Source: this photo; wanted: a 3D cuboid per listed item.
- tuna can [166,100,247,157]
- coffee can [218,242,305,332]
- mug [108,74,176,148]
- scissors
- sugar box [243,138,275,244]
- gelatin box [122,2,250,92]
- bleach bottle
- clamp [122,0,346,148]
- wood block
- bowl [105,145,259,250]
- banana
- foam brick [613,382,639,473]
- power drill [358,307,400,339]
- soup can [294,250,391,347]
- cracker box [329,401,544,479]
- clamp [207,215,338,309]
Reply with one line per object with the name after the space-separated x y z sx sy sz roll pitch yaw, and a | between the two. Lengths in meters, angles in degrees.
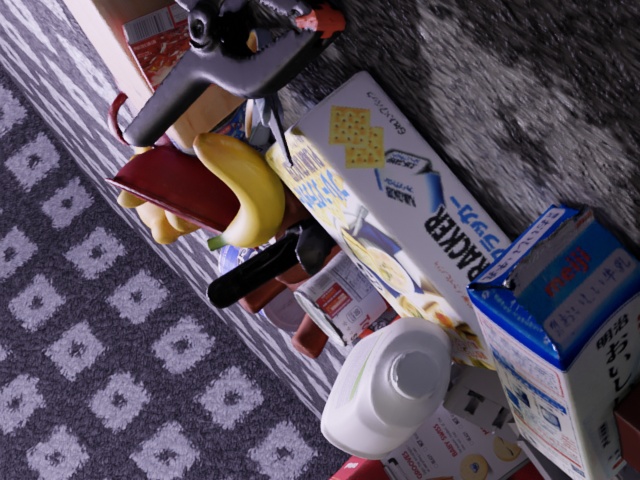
-0.103 -0.118 0.975 0.086 0.086 0.033 40 169 36 | tuna can
-0.051 0.042 1.294 0.102 0.102 0.140 53 168 -27 | coffee can
-0.159 -0.142 1.043 0.093 0.117 0.081 35 159 39 | mug
-0.037 -0.078 0.752 0.202 0.016 0.096 -101 16 -48 | scissors
-0.064 -0.058 1.143 0.093 0.048 0.176 44 165 20 | sugar box
-0.097 -0.150 0.824 0.073 0.089 0.030 67 -178 -56 | gelatin box
0.050 0.111 0.775 0.068 0.102 0.251 23 170 1 | bleach bottle
-0.073 -0.152 0.717 0.210 0.036 0.164 -2 98 43 | clamp
-0.142 -0.185 0.880 0.091 0.090 0.206 39 166 37 | wood block
-0.121 -0.047 1.024 0.162 0.055 0.162 24 176 1 | bowl
-0.062 -0.034 0.875 0.198 0.069 0.037 94 157 -64 | banana
0.214 0.115 0.639 0.051 0.053 0.078 40 168 35 | foam brick
0.099 0.136 1.163 0.187 0.057 0.185 50 166 -28 | power drill
0.036 0.035 0.928 0.068 0.102 0.068 46 170 10 | soup can
0.122 0.218 0.935 0.164 0.213 0.072 48 169 0 | cracker box
-0.006 0.001 0.889 0.120 0.171 0.039 -11 111 46 | clamp
